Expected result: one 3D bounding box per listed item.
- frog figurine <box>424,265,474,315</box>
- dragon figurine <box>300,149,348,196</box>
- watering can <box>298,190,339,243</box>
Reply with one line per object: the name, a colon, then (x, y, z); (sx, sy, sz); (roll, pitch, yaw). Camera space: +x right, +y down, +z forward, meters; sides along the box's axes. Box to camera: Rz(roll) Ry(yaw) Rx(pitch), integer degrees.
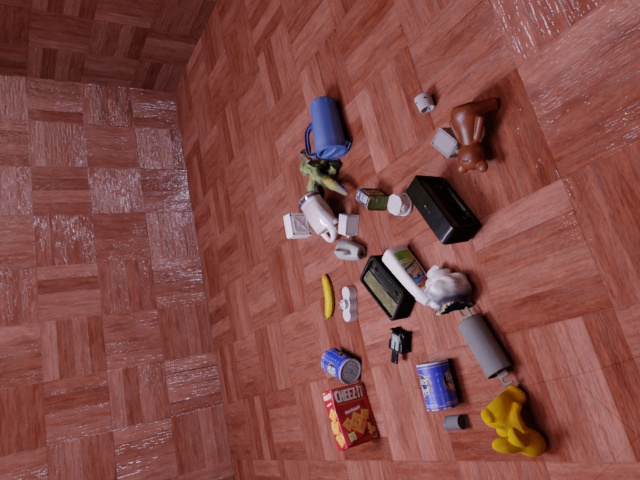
frog figurine: (0.382, 0.135, 1.570); (0.136, 0.121, 0.163); (-28, 55, 20)
dragon figurine: (0.005, -0.241, 2.188); (0.237, 0.123, 0.419); (96, 153, -45)
watering can: (0.006, -0.104, 2.070); (0.226, 0.104, 0.343); (57, 168, 10)
